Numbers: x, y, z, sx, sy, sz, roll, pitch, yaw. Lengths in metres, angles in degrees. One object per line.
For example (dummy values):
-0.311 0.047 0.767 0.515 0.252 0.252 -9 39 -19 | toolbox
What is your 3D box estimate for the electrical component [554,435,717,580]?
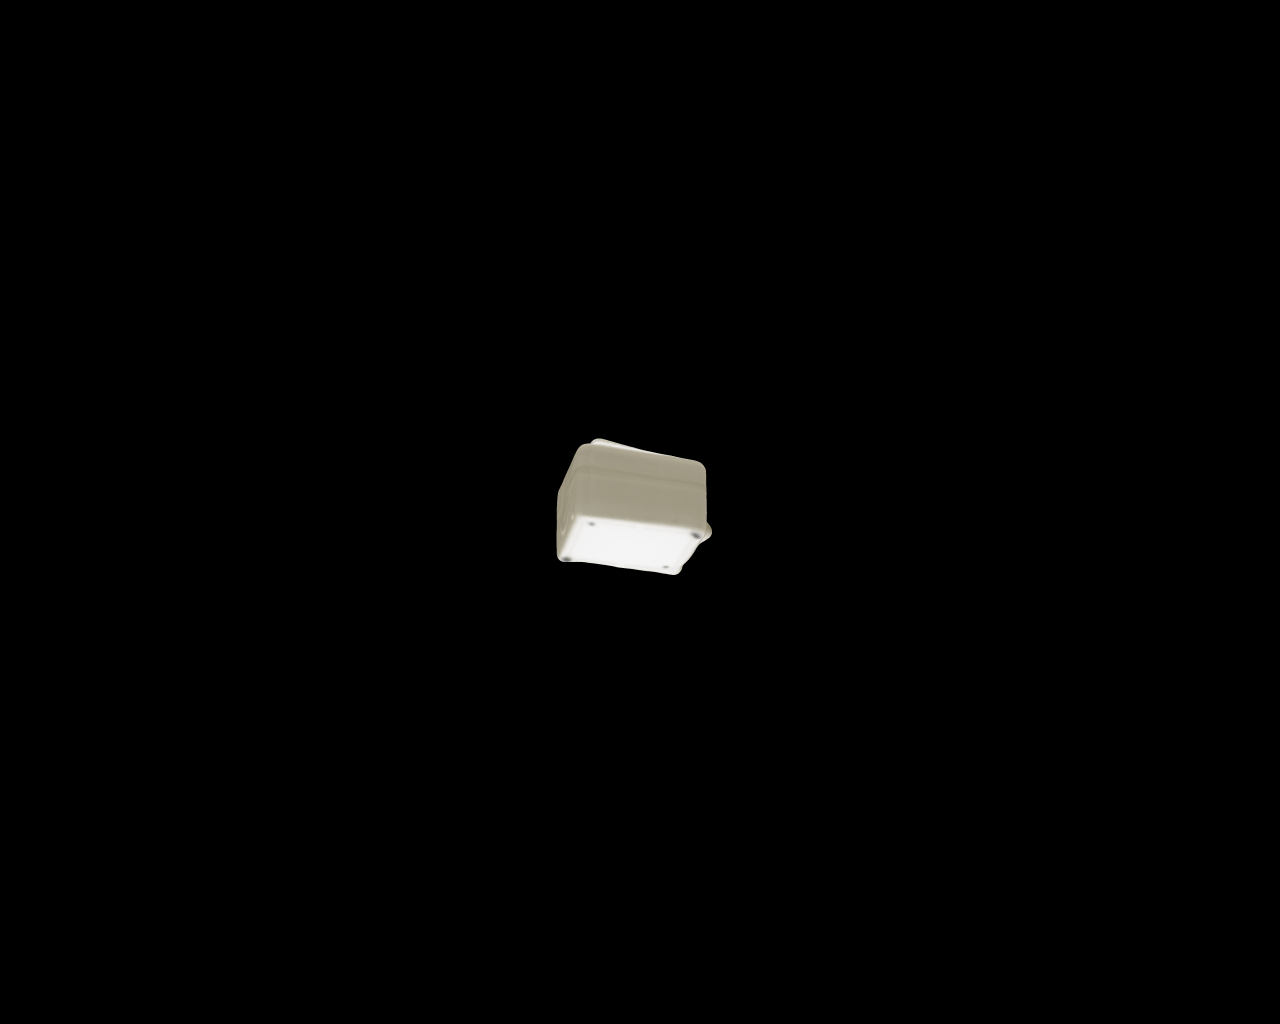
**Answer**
0.001 -0.003 0.650 0.096 0.061 0.061 8 -32 -14 | electrical component
